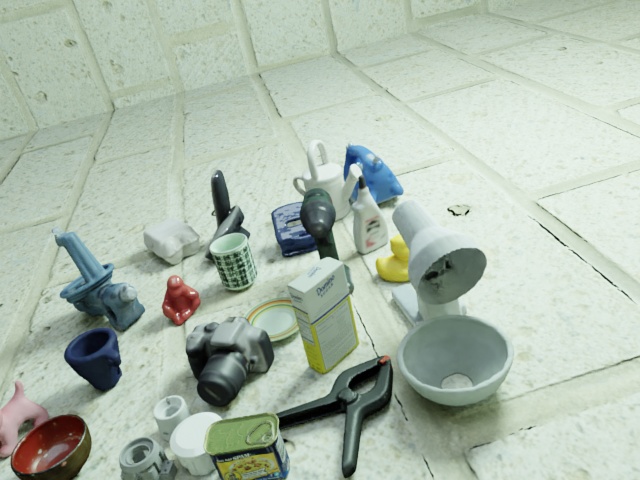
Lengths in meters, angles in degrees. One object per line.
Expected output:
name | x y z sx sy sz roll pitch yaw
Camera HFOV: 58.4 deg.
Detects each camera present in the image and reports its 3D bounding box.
camera | -0.167 0.199 0.952 0.143 0.101 0.137 -2 32 19

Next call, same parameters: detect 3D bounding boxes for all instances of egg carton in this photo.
egg carton | -0.364 0.001 1.399 0.107 0.069 0.149 -32 35 -29

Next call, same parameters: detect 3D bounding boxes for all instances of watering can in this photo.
watering can | 0.015 -0.149 1.376 0.172 0.194 0.101 -10 30 6

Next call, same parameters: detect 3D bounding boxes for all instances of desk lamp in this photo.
desk lamp | 0.182 0.050 0.951 0.118 0.214 0.202 -19 30 -10

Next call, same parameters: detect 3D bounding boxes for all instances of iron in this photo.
iron | 0.106 -0.181 1.445 0.119 0.142 0.257 -21 31 -13

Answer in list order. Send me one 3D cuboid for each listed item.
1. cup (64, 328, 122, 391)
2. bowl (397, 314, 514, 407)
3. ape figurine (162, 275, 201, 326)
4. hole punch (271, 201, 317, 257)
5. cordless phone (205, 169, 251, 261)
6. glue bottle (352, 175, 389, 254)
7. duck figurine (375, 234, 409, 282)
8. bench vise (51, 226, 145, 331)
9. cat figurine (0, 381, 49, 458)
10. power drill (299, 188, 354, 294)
cup | -0.379 0.219 1.008 0.117 0.095 0.092 8 36 32
bowl | 0.201 0.189 0.847 0.167 0.075 0.167 -10 30 6
ape figurine | -0.285 0.113 1.154 0.078 0.092 0.076 -17 30 -6
hole punch | -0.050 -0.028 1.299 0.108 0.091 0.101 -15 30 -3
cordless phone | -0.235 -0.058 1.331 0.094 0.185 0.147 -9 30 8
glue bottle | 0.099 -0.058 1.209 0.078 0.173 0.037 -28 33 -23
duck figurine | 0.158 0.029 1.125 0.104 0.086 0.077 -10 30 7
bench vise | -0.451 0.068 1.168 0.207 0.220 0.121 -3 32 18
cat figurine | -0.526 0.287 0.930 0.067 0.118 0.128 6 35 30
power drill | 0.010 0.004 1.103 0.075 0.209 0.229 -12 30 2
